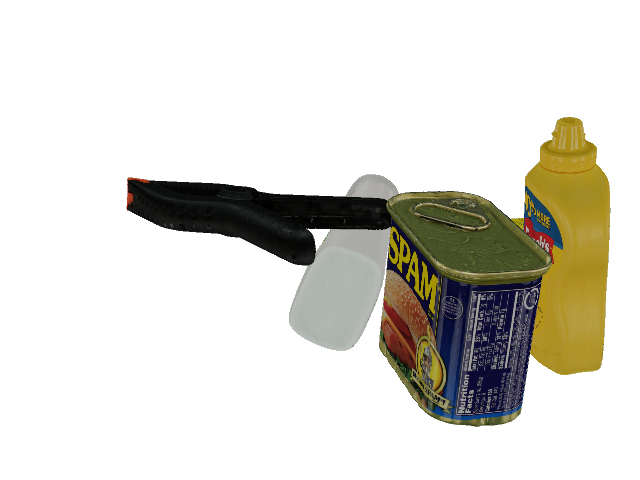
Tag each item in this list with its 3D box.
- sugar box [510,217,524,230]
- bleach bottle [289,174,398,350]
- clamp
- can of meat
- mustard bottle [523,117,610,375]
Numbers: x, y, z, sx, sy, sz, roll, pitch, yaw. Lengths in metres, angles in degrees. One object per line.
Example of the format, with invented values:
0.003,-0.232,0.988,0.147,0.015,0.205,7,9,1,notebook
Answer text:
0.200,0.023,1.280,0.176,0.093,0.048,-6,20,-23,sugar box
0.034,0.004,1.030,0.068,0.103,0.250,23,24,0,bleach bottle
-0.062,-0.020,0.810,0.210,0.036,0.164,8,13,17,clamp
0.067,0.032,0.532,0.057,0.084,0.102,-3,24,-15,can of meat
0.186,-0.001,0.812,0.058,0.192,0.096,-6,26,-6,mustard bottle
